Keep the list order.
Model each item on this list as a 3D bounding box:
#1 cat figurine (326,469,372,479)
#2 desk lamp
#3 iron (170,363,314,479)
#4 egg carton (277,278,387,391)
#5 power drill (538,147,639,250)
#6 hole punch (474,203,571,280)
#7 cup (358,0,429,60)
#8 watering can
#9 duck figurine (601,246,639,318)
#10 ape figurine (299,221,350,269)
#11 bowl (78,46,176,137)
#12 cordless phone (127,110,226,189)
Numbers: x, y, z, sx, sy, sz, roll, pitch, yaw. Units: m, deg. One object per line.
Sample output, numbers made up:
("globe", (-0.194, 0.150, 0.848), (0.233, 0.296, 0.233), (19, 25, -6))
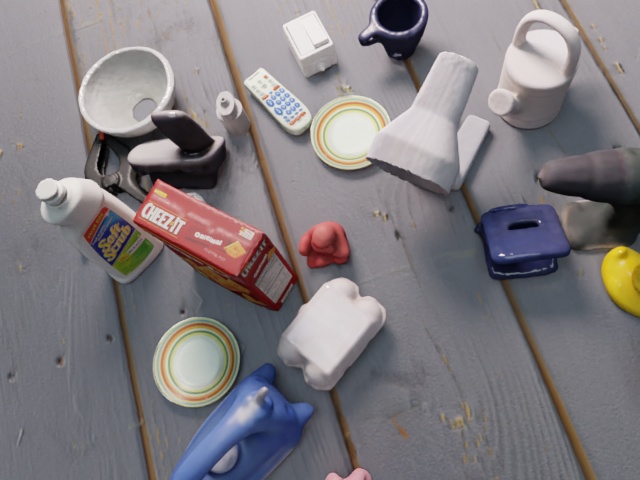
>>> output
("cat figurine", (0.038, 0.352, 0.701), (0.067, 0.118, 0.127), (-16, 70, 4))
("desk lamp", (0.157, -0.144, 0.793), (0.117, 0.214, 0.203), (25, 78, 16))
("iron", (-0.133, 0.281, 0.739), (0.118, 0.141, 0.258), (41, 82, 19))
("egg carton", (0.015, 0.129, 0.803), (0.107, 0.069, 0.150), (37, 81, 18))
("power drill", (0.379, -0.053, 0.731), (0.229, 0.209, 0.075), (-6, 71, 7))
("hole punch", (0.278, -0.005, 0.794), (0.108, 0.091, 0.101), (-8, 71, 7))
("cup", (0.117, -0.329, 0.924), (0.118, 0.095, 0.091), (-31, 70, -2))
("watering can", (0.308, -0.241, 0.811), (0.100, 0.194, 0.173), (19, 76, 15))
("duck figurine", (0.426, 0.049, 0.755), (0.077, 0.086, 0.104), (-30, 70, -1))
("ape figurine", (0.008, 0.003, 0.834), (0.077, 0.092, 0.076), (28, 79, 17))
("bowl", (-0.315, -0.239, 0.974), (0.167, 0.075, 0.167), (-3, 72, 8))
("cordless phone", (-0.234, -0.152, 0.874), (0.147, 0.185, 0.094), (-4, 71, 8))
